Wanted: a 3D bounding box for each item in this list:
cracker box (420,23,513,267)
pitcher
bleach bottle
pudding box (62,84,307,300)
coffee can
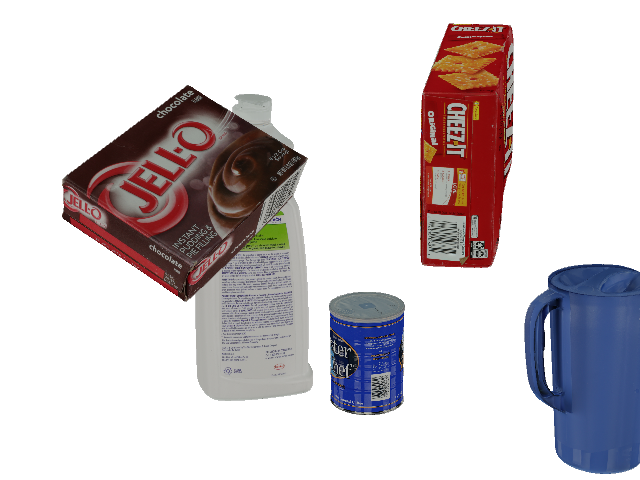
[{"bbox_3d":[0.140,-0.094,0.989,0.072,0.164,0.213,4,27,13],"label":"cracker box"},{"bbox_3d":[0.335,0.158,1.308,0.149,0.243,0.144,4,16,22],"label":"pitcher"},{"bbox_3d":[-0.052,0.006,0.882,0.102,0.251,0.068,-4,20,-19],"label":"bleach bottle"},{"bbox_3d":[-0.076,-0.030,0.604,0.090,0.039,0.113,33,47,13],"label":"pudding box"},{"bbox_3d":[0.064,0.153,1.458,0.103,0.140,0.103,-1,17,0],"label":"coffee can"}]
